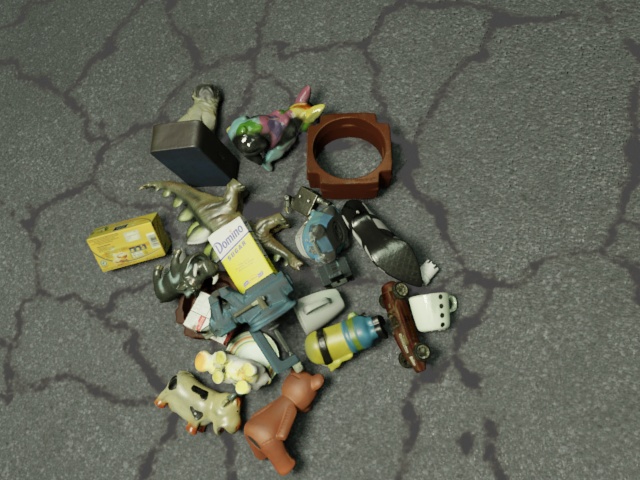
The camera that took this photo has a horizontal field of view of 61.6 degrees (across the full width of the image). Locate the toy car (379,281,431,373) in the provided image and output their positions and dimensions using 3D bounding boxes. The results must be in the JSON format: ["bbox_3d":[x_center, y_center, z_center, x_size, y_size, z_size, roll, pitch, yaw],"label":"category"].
[{"bbox_3d":[0.177,0.186,1.156,0.053,0.089,0.202,-7,70,-24],"label":"toy car"}]

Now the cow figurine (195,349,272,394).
[{"bbox_3d":[-0.190,0.280,1.181,0.168,0.098,0.068,13,87,31],"label":"cow figurine"}]

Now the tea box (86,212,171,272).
[{"bbox_3d":[-0.466,0.005,1.318,0.170,0.068,0.098,-13,115,6],"label":"tea box"}]

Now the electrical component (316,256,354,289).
[{"bbox_3d":[0.032,0.074,1.204,0.075,0.119,0.048,-25,72,5],"label":"electrical component"}]

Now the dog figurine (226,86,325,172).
[{"bbox_3d":[-0.096,-0.286,1.310,0.219,0.191,0.108,-42,64,13],"label":"dog figurine"}]

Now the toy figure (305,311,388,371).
[{"bbox_3d":[0.053,0.211,1.167,0.180,0.089,0.082,-25,30,15],"label":"toy figure"}]

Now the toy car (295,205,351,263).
[{"bbox_3d":[-0.003,-0.004,1.227,0.103,0.162,0.109,-17,111,30],"label":"toy car"}]

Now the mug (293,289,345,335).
[{"bbox_3d":[0.000,0.148,1.199,0.107,0.109,0.081,-26,67,-13],"label":"mug"}]

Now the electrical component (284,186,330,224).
[{"bbox_3d":[-0.037,-0.085,1.295,0.102,0.045,0.078,36,105,15],"label":"electrical component"}]

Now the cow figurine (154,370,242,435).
[{"bbox_3d":[-0.254,0.361,1.191,0.195,0.085,0.127,30,87,18],"label":"cow figurine"}]

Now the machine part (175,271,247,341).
[{"bbox_3d":[-0.251,0.156,1.264,0.179,0.056,0.179,-3,72,10],"label":"machine part"}]

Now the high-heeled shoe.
[{"bbox_3d":[0.138,0.009,1.227,0.086,0.145,0.248,-38,90,0],"label":"high-heeled shoe"}]

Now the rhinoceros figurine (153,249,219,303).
[{"bbox_3d":[-0.306,0.082,1.209,0.190,0.073,0.112,-26,47,30],"label":"rhinoceros figurine"}]

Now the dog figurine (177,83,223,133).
[{"bbox_3d":[-0.337,-0.312,1.408,0.172,0.121,0.191,-11,58,3],"label":"dog figurine"}]

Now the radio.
[{"bbox_3d":[-0.299,-0.200,1.289,0.131,0.229,0.073,-1,72,14],"label":"radio"}]

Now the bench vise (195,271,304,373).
[{"bbox_3d":[-0.126,0.188,1.133,0.224,0.129,0.240,-33,90,-13],"label":"bench vise"}]

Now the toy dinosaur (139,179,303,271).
[{"bbox_3d":[-0.235,-0.049,1.297,0.472,0.105,0.198,35,84,19],"label":"toy dinosaur"}]

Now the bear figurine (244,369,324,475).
[{"bbox_3d":[-0.067,0.372,1.150,0.120,0.131,0.196,6,38,46],"label":"bear figurine"}]

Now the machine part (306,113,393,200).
[{"bbox_3d":[0.069,-0.199,1.281,0.202,0.087,0.201,-1,66,1],"label":"machine part"}]
